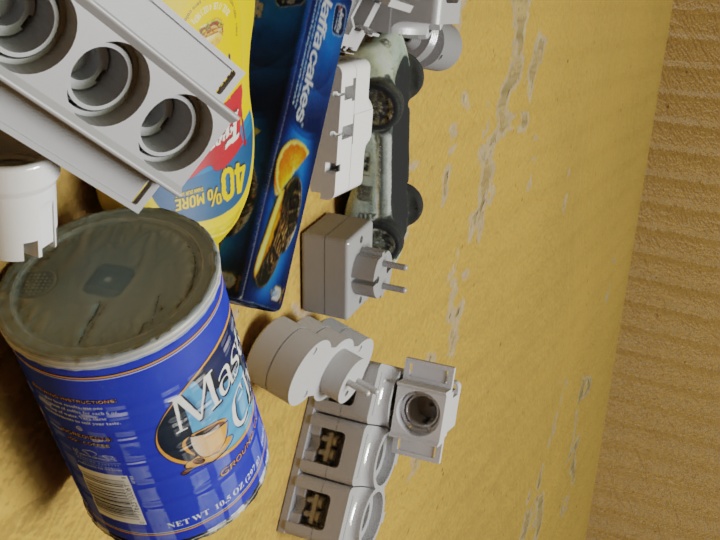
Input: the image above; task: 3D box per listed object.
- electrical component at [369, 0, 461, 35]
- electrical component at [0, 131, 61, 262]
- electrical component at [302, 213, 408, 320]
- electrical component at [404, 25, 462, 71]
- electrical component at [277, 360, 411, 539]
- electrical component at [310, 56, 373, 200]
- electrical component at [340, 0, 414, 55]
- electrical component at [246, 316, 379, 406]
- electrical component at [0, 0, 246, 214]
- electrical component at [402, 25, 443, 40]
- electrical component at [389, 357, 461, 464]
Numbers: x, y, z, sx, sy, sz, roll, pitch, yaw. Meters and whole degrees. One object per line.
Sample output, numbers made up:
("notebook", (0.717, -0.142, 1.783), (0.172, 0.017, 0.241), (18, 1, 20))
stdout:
("electrical component", (0.023, -0.195, 0.751), (0.050, 0.089, 0.055), (-29, 127, -63))
("electrical component", (-0.150, -0.032, 0.465), (0.040, 0.040, 0.046), (-48, 150, -53))
("electrical component", (0.000, 0.000, 0.812), (0.047, 0.077, 0.065), (-44, 140, -56))
("electrical component", (0.053, -0.190, 0.897), (0.081, 0.043, 0.043), (-16, 116, -67))
("electrical component", (-0.007, 0.149, 0.894), (0.089, 0.062, 0.150), (27, 75, -68))
("electrical component", (-0.026, -0.099, 0.732), (0.056, 0.050, 0.089), (-33, 131, -62))
("electrical component", (-0.012, -0.180, 0.703), (0.063, 0.081, 0.042), (-60, 164, 16))
("electrical component", (-0.020, 0.073, 0.788), (0.052, 0.074, 0.138), (-65, 160, 7))
("electrical component", (-0.115, -0.086, 0.440), (0.078, 0.063, 0.121), (-52, 140, 1))
("electrical component", (0.045, -0.228, 0.832), (0.096, 0.061, 0.061), (-58, 151, -43))
("electrical component", (0.056, 0.113, 0.885), (0.064, 0.042, 0.081), (-11, 111, -69))
